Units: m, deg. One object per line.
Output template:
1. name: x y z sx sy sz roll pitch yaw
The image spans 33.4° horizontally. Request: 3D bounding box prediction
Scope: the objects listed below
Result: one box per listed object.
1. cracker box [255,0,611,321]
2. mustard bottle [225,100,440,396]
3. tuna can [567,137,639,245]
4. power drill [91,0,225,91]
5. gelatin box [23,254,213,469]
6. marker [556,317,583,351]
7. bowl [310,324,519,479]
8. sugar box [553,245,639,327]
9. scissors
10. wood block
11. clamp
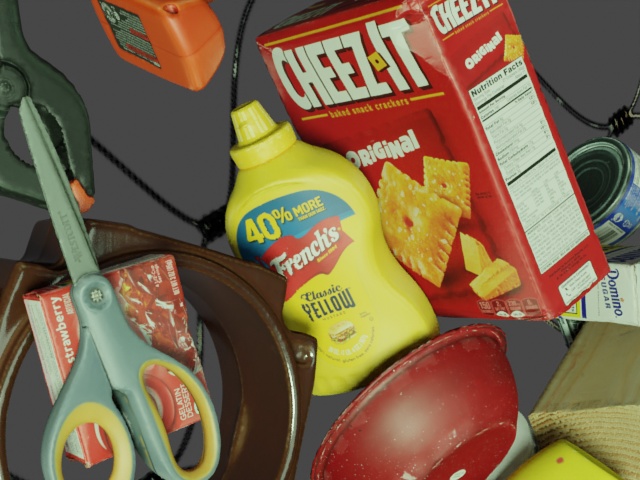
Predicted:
1. cracker box: 0.066 -0.054 0.672 0.072 0.164 0.213 -36 110 -31
2. mustard bottle: -0.004 0.001 0.667 0.191 0.096 0.058 63 22 -16
3. tuna can: 0.214 -0.036 0.822 0.033 0.086 0.086 30 73 -30
4. power drill: -0.025 -0.159 0.610 0.187 0.185 0.057 -37 129 -22
5. gelatin box: -0.099 0.059 0.532 0.073 0.030 0.089 -18 99 -33
6. marker: 0.191 0.043 0.846 0.020 0.020 0.121 -32 107 -31
7. bowl: 0.074 0.130 0.686 0.162 0.055 0.162 -28 146 -21
8. sugar box: 0.176 0.027 0.739 0.093 0.177 0.048 -8 93 -36
9. scissors: -0.117 0.043 0.493 0.096 0.016 0.201 -40 109 -27
10. wood block: 0.240 0.111 0.794 0.205 0.090 0.091 -40 112 -52
11. clamp: -0.174 -0.091 0.581 0.120 0.039 0.171 -50 119 -18
